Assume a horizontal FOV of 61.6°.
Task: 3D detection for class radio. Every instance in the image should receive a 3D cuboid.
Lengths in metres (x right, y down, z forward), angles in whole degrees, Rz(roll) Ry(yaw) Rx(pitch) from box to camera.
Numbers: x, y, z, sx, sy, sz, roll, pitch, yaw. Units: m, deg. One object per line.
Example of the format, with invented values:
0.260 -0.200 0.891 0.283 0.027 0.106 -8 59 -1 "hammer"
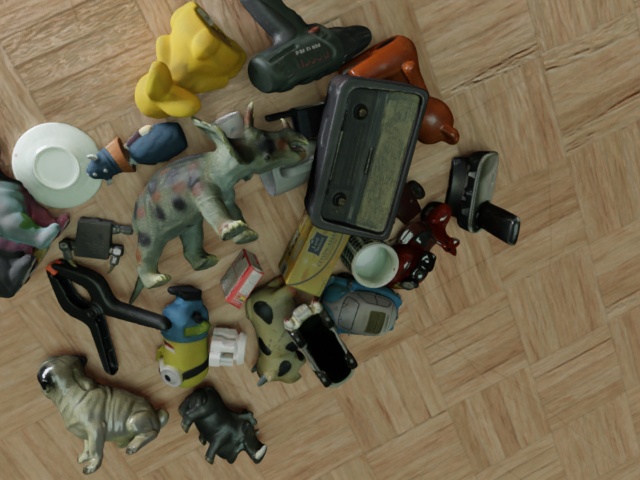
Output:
0.061 -0.122 0.790 0.131 0.073 0.229 8 108 -15 "radio"

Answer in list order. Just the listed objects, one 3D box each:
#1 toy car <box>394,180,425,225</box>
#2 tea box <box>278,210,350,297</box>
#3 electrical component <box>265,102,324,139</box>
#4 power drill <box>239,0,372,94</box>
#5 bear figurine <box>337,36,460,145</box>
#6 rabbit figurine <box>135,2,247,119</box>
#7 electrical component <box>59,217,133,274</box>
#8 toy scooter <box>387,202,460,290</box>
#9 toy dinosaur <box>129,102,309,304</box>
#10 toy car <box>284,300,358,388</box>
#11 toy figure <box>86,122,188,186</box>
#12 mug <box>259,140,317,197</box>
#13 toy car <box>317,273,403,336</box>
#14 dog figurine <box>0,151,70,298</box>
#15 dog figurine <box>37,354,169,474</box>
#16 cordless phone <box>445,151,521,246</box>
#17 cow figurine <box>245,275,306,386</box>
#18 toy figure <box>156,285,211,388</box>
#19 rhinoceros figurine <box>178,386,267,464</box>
0.101 -0.114 0.925 0.089 0.053 0.202 -43 107 -9 "toy car"
-0.002 -0.003 0.911 0.068 0.098 0.169 24 101 -19 "tea box"
-0.024 -0.190 0.861 0.119 0.075 0.047 -18 109 -12 "electrical component"
-0.043 -0.333 0.797 0.232 0.086 0.207 -44 112 -29 "power drill"
0.132 -0.221 0.870 0.132 0.120 0.195 -31 116 1 "bear figurine"
-0.199 -0.234 0.779 0.173 0.162 0.121 -36 125 17 "rabbit figurine"
-0.357 0.007 0.854 0.102 0.045 0.078 14 104 -17 "electrical component"
0.184 0.021 0.942 0.075 0.135 0.184 31 98 -21 "toy scooter"
-0.207 -0.052 0.815 0.405 0.131 0.192 -28 78 25 "toy dinosaur"
0.003 0.180 0.918 0.073 0.056 0.201 -33 126 -8 "toy car"
-0.282 -0.134 0.825 0.154 0.058 0.064 -21 104 -2 "toy figure"
-0.038 -0.125 0.865 0.107 0.110 0.080 -24 104 -20 "mug"
0.078 0.131 0.967 0.162 0.103 0.109 15 103 -15 "toy car"
-0.493 -0.041 0.778 0.219 0.108 0.191 37 98 -16 "dog figurine"
-0.365 0.265 0.911 0.172 0.121 0.190 -20 94 -42 "dog figurine"
0.292 -0.073 0.915 0.089 0.184 0.146 4 106 -10 "cordless phone"
-0.077 0.173 0.952 0.127 0.086 0.194 -24 113 -12 "cow figurine"
-0.227 0.167 0.916 0.089 0.082 0.180 4 102 -22 "toy figure"
-0.176 0.345 0.990 0.112 0.073 0.190 -41 110 -11 "rhinoceros figurine"
